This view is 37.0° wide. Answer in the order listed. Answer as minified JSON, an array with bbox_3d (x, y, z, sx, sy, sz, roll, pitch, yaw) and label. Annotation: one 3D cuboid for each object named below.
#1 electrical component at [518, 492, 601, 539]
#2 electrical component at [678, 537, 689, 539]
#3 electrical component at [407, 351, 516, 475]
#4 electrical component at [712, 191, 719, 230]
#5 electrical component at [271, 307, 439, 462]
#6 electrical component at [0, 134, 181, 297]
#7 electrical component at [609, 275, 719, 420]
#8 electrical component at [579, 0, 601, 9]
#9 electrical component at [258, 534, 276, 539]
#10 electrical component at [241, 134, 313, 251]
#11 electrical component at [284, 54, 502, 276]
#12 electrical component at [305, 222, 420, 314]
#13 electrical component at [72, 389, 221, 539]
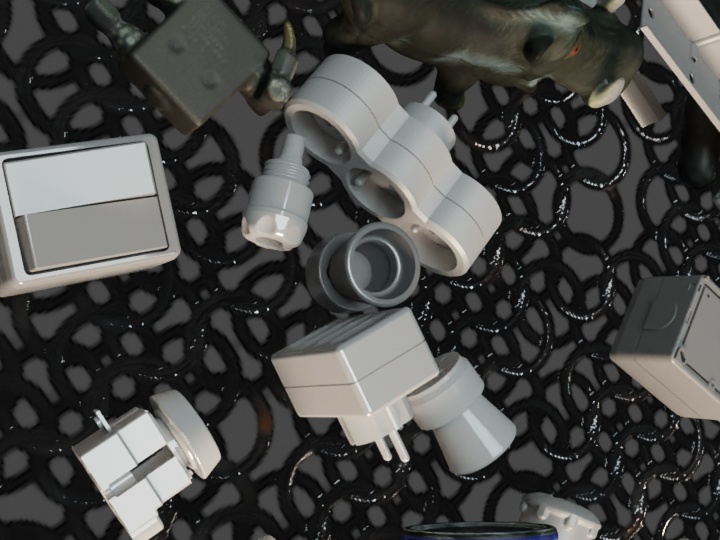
[{"bbox_3d":[0.109,0.163,0.623,0.048,0.048,0.062,25,79,-23],"label":"electrical component"},{"bbox_3d":[0.222,0.195,0.683,0.061,0.035,0.035,48,65,-12],"label":"electrical component"},{"bbox_3d":[0.055,0.080,0.604,0.045,0.045,0.055,-41,102,-26],"label":"electrical component"},{"bbox_3d":[0.265,-0.029,0.729,0.048,0.048,0.062,-43,96,-25],"label":"electrical component"},{"bbox_3d":[0.004,0.066,0.557,0.047,0.083,0.075,-29,97,-28],"label":"electrical component"},{"bbox_3d":[-0.140,-0.025,0.506,0.096,0.061,0.061,-12,89,-28],"label":"electrical component"},{"bbox_3d":[0.212,0.053,0.685,0.096,0.061,0.061,37,68,-27],"label":"electrical component"},{"bbox_3d":[0.113,-0.177,0.661,0.066,0.055,0.048,24,73,-23],"label":"electrical component"},{"bbox_3d":[-0.056,0.162,0.539,0.046,0.040,0.040,-28,97,-21],"label":"electrical component"},{"bbox_3d":[-0.041,-0.043,0.575,0.035,0.035,0.061,20,72,-24],"label":"electrical component"},{"bbox_3d":[0.029,-0.069,0.604,0.138,0.052,0.073,45,65,-17],"label":"electrical component"},{"bbox_3d":[0.000,0.000,0.579,0.045,0.055,0.045,4,82,-27],"label":"electrical component"},{"bbox_3d":[-0.102,0.090,0.521,0.055,0.048,0.066,-34,99,-19],"label":"electrical component"}]
